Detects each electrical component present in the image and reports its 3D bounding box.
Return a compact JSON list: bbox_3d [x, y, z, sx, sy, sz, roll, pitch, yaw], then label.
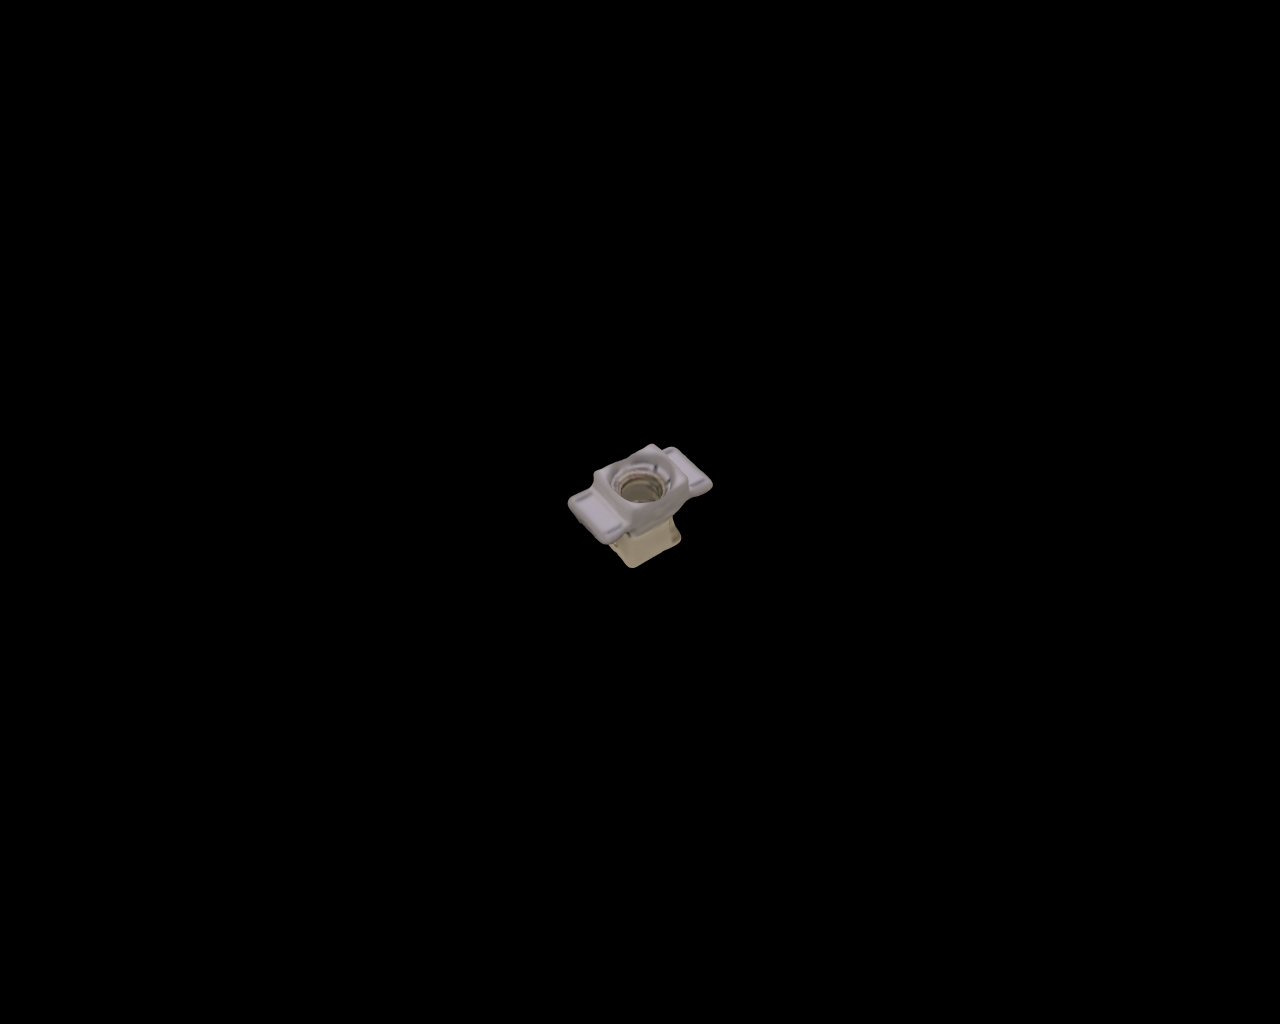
[{"bbox_3d":[0.001,-0.003,0.650,0.081,0.063,0.042,-27,53,-22],"label":"electrical component"}]
